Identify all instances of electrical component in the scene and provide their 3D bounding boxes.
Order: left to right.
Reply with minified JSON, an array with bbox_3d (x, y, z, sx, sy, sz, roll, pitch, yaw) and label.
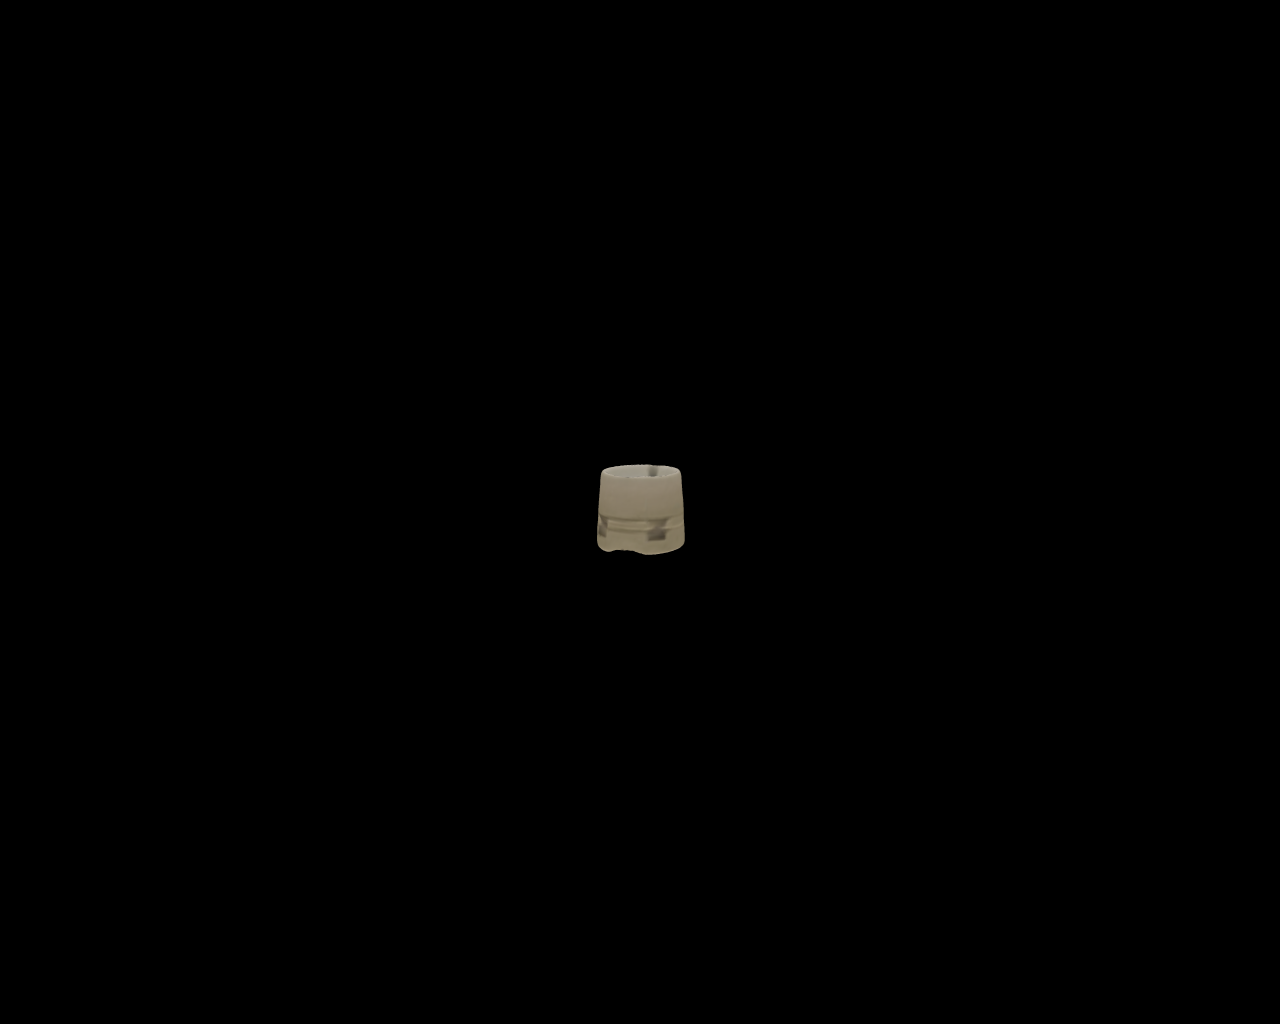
[{"bbox_3d":[0.001,-0.003,0.650,0.055,0.047,0.055,0,11,0],"label":"electrical component"}]
